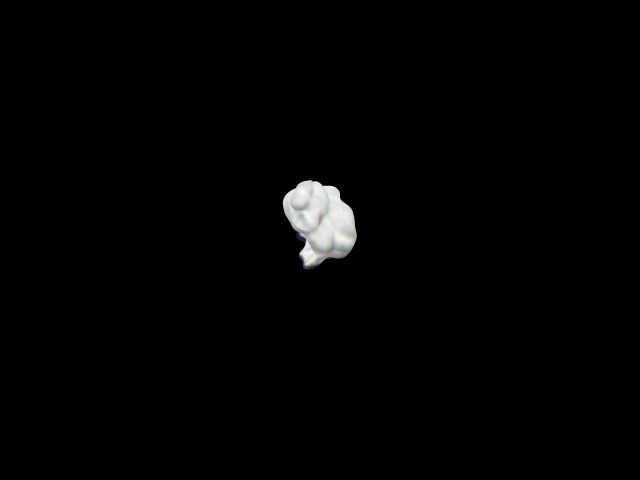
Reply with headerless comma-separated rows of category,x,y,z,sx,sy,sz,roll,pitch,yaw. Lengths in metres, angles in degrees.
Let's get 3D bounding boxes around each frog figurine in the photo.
frog figurine,0.003,-0.043,0.850,0.123,0.141,0.155,9,-42,8
